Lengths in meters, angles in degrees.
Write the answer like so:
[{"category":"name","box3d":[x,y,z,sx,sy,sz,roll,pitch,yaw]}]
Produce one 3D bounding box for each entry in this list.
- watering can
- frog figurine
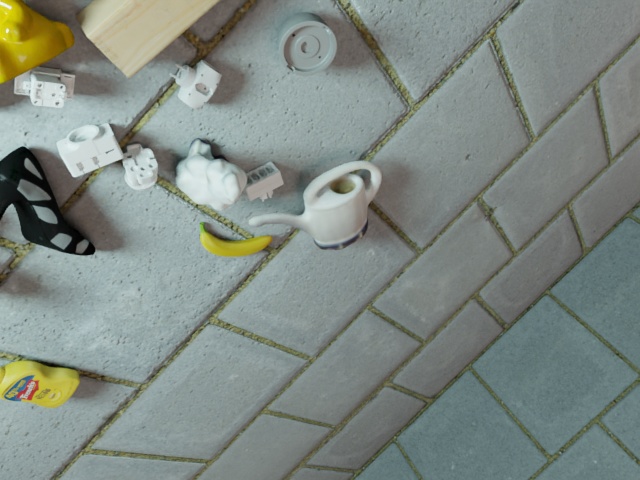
[{"category":"watering can","box3d":[0.004,-0.062,1.227,0.350,0.106,0.219,-28,138,-16]},{"category":"frog figurine","box3d":[-0.203,-0.107,0.985,0.123,0.162,0.134,-29,138,-10]}]
